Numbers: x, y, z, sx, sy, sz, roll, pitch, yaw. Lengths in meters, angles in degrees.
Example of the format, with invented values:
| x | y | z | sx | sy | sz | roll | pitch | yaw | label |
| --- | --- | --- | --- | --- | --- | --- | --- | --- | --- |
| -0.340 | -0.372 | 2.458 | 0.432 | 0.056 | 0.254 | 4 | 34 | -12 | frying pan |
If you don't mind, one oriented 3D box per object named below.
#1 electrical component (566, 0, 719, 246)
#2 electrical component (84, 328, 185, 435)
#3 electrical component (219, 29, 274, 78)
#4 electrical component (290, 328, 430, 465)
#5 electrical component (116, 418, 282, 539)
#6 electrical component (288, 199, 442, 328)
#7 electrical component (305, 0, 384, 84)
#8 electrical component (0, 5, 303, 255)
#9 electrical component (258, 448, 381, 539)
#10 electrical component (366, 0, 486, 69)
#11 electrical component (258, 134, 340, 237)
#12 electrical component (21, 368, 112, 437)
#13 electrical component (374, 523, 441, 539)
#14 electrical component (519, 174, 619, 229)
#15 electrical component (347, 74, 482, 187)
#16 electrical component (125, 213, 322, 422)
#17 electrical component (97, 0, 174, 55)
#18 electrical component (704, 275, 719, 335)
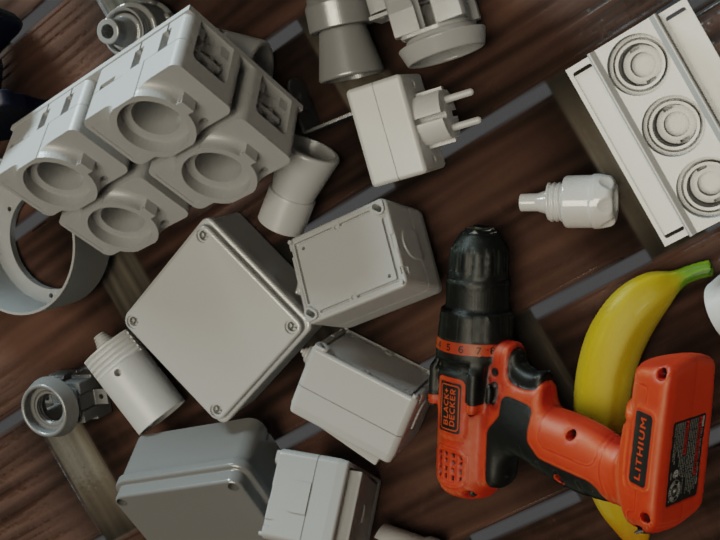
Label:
| x | y | z | sx | sy | sz | roll | pitch | yaw | label |
| --- | --- | --- | --- | --- | --- | --- | --- | --- | --- |
| 0.190 | -0.087 | 0.643 | 0.079 | 0.063 | 0.121 | -30 | 89 | 23 | electrical component |
| -0.176 | 0.081 | 0.825 | 0.043 | 0.043 | 0.081 | -41 | 85 | 22 | electrical component |
| -0.091 | -0.138 | 0.746 | 0.047 | 0.055 | 0.055 | 13 | 105 | 14 | electrical component |
| -0.003 | 0.085 | 0.750 | 0.096 | 0.062 | 0.061 | 26 | 108 | 14 | electrical component |
| -0.113 | 0.161 | 0.793 | 0.113 | 0.057 | 0.078 | -12 | 127 | 22 | electrical component |
| 0.000 | 0.000 | 0.731 | 0.096 | 0.061 | 0.061 | -23 | 72 | 29 | electrical component |
| -0.011 | -0.155 | 0.717 | 0.045 | 0.045 | 0.055 | -9 | 97 | 22 | electrical component |
| -0.145 | -0.083 | 0.726 | 0.186 | 0.060 | 0.105 | -23 | 135 | 33 | electrical component |
| -0.021 | 0.168 | 0.761 | 0.061 | 0.096 | 0.061 | 6 | 72 | 20 | electrical component |
| 0.047 | -0.164 | 0.687 | 0.078 | 0.058 | 0.057 | -16 | 91 | 23 | electrical component |
| -0.046 | -0.056 | 0.752 | 0.044 | 0.044 | 0.065 | 29 | 114 | 13 | electrical component |
| -0.231 | 0.102 | 0.844 | 0.066 | 0.055 | 0.048 | -4 | 99 | 21 | electrical component |
| 0.034 | 0.206 | 0.773 | 0.046 | 0.040 | 0.040 | 16 | 106 | 23 | electrical component |
| 0.133 | -0.044 | 0.689 | 0.061 | 0.035 | 0.035 | 1 | 100 | 23 | electrical component |
| 0.041 | -0.097 | 0.706 | 0.077 | 0.047 | 0.065 | -14 | 95 | 23 | electrical component |
| -0.095 | 0.033 | 0.778 | 0.108 | 0.056 | 0.108 | 45 | 112 | 8 | electrical component |
| -0.162 | -0.168 | 0.762 | 0.048 | 0.062 | 0.048 | 4 | 102 | 20 | electrical component |
| 0.263 | 0.024 | 0.645 | 0.079 | 0.044 | 0.077 | 42 | 132 | -17 | electrical component |
